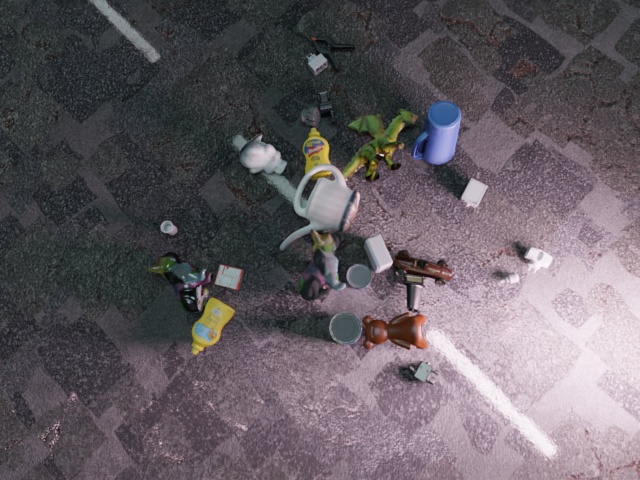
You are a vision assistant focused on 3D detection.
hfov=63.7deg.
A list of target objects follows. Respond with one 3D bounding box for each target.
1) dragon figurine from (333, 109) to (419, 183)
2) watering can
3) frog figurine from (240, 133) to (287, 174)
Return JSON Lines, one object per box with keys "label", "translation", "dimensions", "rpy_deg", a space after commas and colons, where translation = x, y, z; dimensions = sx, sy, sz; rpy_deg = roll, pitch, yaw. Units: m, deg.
{"label": "dragon figurine", "translation": [0.173, -0.350, 1.874], "dimensions": [0.409, 0.120, 0.248], "rpy_deg": [-23, 58, 10]}
{"label": "watering can", "translation": [0.005, -0.091, 1.809], "dimensions": [0.225, 0.104, 0.347], "rpy_deg": [22, 93, 6]}
{"label": "frog figurine", "translation": [-0.208, -0.289, 1.865], "dimensions": [0.160, 0.124, 0.135], "rpy_deg": [48, 117, 4]}
